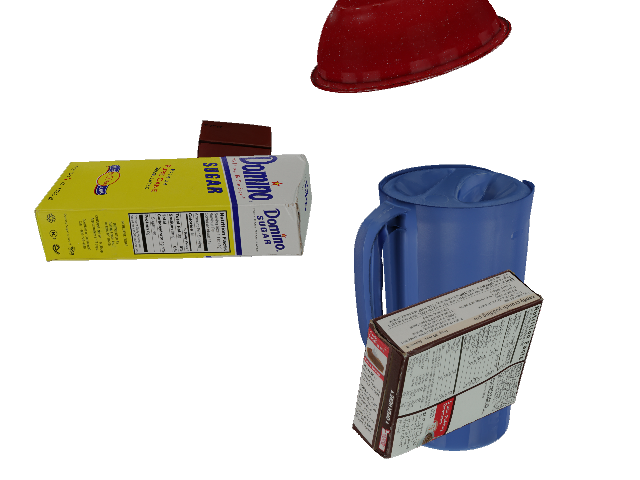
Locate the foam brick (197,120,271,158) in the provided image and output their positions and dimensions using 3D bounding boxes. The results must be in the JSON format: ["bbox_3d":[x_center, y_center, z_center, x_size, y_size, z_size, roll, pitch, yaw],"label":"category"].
[{"bbox_3d":[-0.093,-0.093,1.149,0.078,0.051,0.053,5,30,-4],"label":"foam brick"}]

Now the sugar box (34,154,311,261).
[{"bbox_3d":[-0.097,-0.024,0.737,0.176,0.048,0.093,-4,26,5],"label":"sugar box"}]

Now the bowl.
[{"bbox_3d":[0.063,-0.171,0.829,0.162,0.055,0.162,-15,24,6],"label":"bowl"}]

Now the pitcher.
[{"bbox_3d":[0.110,0.062,0.948,0.149,0.243,0.145,1,19,7],"label":"pitcher"}]

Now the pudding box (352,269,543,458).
[{"bbox_3d":[0.078,0.076,0.657,0.113,0.090,0.039,-19,42,-31],"label":"pudding box"}]
